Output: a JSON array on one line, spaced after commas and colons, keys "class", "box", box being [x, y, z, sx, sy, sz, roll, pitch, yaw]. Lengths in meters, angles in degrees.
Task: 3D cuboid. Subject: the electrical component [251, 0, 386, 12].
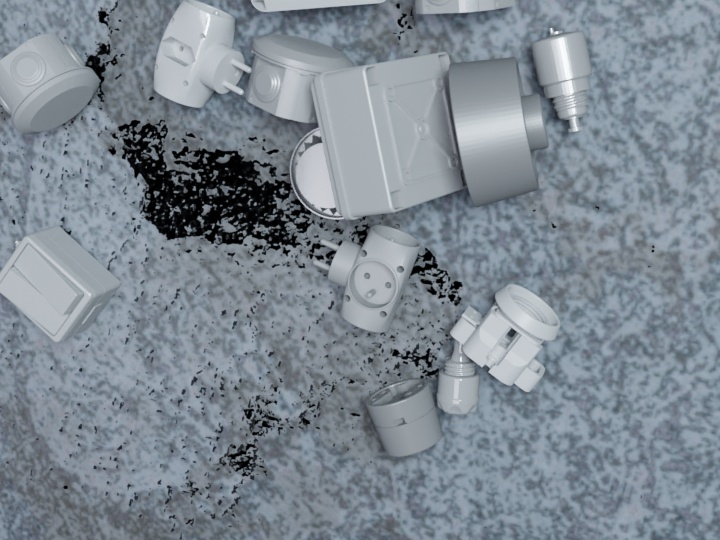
[{"class": "electrical component", "box": [-0.030, -0.244, 0.809, 0.113, 0.057, 0.078, 0, 131, 16]}]

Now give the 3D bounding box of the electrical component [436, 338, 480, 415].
[{"class": "electrical component", "box": [0.081, 0.085, 0.875, 0.035, 0.035, 0.061, 5, 100, 15]}]

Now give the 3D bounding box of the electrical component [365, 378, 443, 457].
[{"class": "electrical component", "box": [0.038, 0.122, 0.886, 0.055, 0.055, 0.047, -16, 101, 19]}]

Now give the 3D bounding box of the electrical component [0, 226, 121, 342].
[{"class": "electrical component", "box": [-0.273, 0.008, 0.946, 0.096, 0.061, 0.061, 41, 110, 4]}]

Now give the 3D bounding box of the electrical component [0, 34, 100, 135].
[{"class": "electrical component", "box": [-0.264, -0.154, 0.899, 0.080, 0.080, 0.051, -39, 84, 20]}]

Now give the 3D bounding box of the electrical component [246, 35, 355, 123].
[{"class": "electrical component", "box": [-0.048, -0.150, 0.838, 0.080, 0.080, 0.051, 20, 112, 11]}]

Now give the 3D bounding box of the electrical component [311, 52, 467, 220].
[{"class": "electrical component", "box": [0.026, -0.102, 0.807, 0.056, 0.109, 0.108, -4, 102, 41]}]

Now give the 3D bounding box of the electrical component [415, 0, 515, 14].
[{"class": "electrical component", "box": [0.076, -0.216, 0.788, 0.080, 0.080, 0.051, 0, 108, 16]}]

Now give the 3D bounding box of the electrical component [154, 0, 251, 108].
[{"class": "electrical component", "box": [-0.121, -0.167, 0.869, 0.079, 0.043, 0.077, 31, 109, 23]}]

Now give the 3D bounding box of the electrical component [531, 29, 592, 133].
[{"class": "electrical component", "box": [0.153, -0.142, 0.801, 0.040, 0.040, 0.078, -11, 99, 18]}]

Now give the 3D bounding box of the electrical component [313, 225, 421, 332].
[{"class": "electrical component", "box": [0.000, 0.000, 0.874, 0.079, 0.044, 0.077, 24, 107, 11]}]

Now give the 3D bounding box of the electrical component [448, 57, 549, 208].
[{"class": "electrical component", "box": [0.106, -0.104, 0.791, 0.060, 0.108, 0.108, -10, 99, 12]}]

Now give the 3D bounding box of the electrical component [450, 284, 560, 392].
[{"class": "electrical component", "box": [0.119, 0.049, 0.844, 0.078, 0.058, 0.057, 37, 112, 5]}]
